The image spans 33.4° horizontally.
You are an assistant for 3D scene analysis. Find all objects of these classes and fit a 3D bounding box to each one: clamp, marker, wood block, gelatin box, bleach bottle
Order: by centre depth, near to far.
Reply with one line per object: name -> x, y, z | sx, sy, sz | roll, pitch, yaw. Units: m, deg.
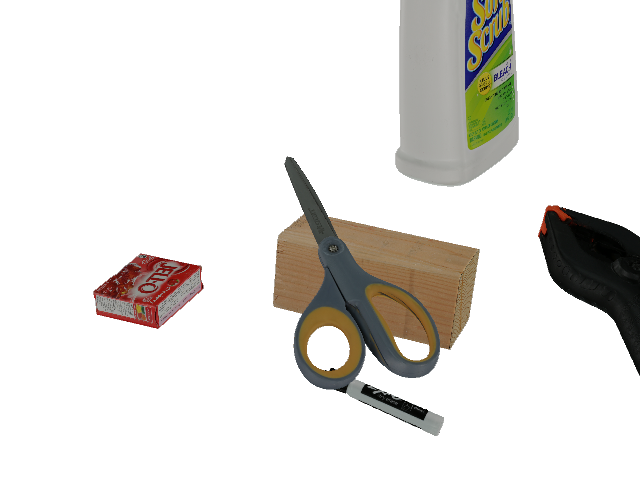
clamp -> 0.223, 0.031, 0.732 | 0.120, 0.039, 0.172 | -7, 43, -30
bleach bottle -> 0.092, -0.171, 0.744 | 0.068, 0.251, 0.102 | 18, 38, 37
marker -> 0.056, 0.148, 0.990 | 0.121, 0.020, 0.020 | 22, 7, 16
gelatin box -> -0.170, 0.048, 1.060 | 0.073, 0.030, 0.089 | 11, 30, 23
wood block -> 0.060, 0.042, 1.185 | 0.206, 0.091, 0.090 | 13, 24, 18

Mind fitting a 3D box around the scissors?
scissors -> -0.004, 0.022, 0.684 | 0.096, 0.016, 0.202 | -27, 52, -21
